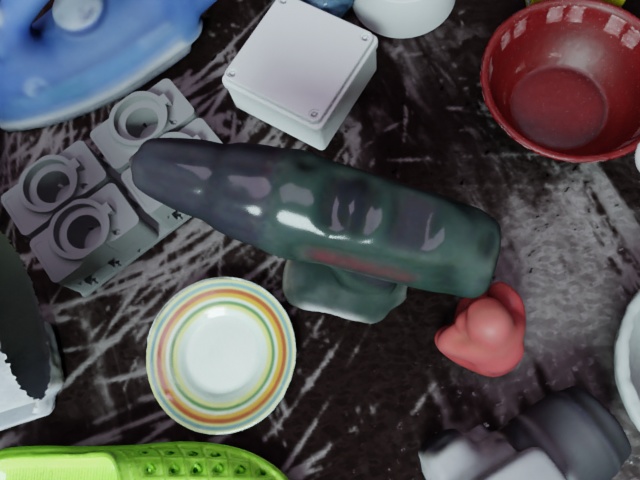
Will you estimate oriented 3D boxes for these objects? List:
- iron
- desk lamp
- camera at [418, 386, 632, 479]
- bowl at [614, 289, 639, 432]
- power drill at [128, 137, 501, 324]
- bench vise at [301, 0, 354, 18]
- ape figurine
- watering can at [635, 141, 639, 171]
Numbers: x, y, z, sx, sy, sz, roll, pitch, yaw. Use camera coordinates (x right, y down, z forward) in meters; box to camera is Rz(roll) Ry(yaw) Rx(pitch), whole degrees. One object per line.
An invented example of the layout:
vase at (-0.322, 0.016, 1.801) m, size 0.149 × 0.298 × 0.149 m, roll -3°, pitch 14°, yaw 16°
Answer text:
iron at (-0.231, -0.211, 0.537) m, size 0.258 × 0.141 × 0.118 m, roll -39°, pitch 73°, yaw -6°
desk lamp at (-0.274, 0.088, 0.414) m, size 0.203 × 0.214 × 0.118 m, roll -20°, pitch 72°, yaw 0°
camera at (0.159, 0.179, 0.402) m, size 0.137 × 0.101 × 0.143 m, roll -33°, pitch 73°, yaw -4°
bowl at (0.295, 0.100, 0.426) m, size 0.167 × 0.075 × 0.167 m, roll -2°, pitch 73°, yaw 5°
power drill at (0.004, 0.001, 0.415) m, size 0.229 × 0.208 × 0.076 m, roll 11°, pitch 75°, yaw 9°
bench vise at (-0.047, -0.325, 0.511) m, size 0.121 × 0.220 × 0.207 m, roll -44°, pitch 74°, yaw -8°
ape figurine at (0.128, 0.067, 0.443) m, size 0.078 × 0.092 × 0.076 m, roll -20°, pitch 72°, yaw 0°
watering can at (0.320, -0.053, 0.406) m, size 0.173 × 0.194 × 0.101 m, roll -19°, pitch 72°, yaw 0°
